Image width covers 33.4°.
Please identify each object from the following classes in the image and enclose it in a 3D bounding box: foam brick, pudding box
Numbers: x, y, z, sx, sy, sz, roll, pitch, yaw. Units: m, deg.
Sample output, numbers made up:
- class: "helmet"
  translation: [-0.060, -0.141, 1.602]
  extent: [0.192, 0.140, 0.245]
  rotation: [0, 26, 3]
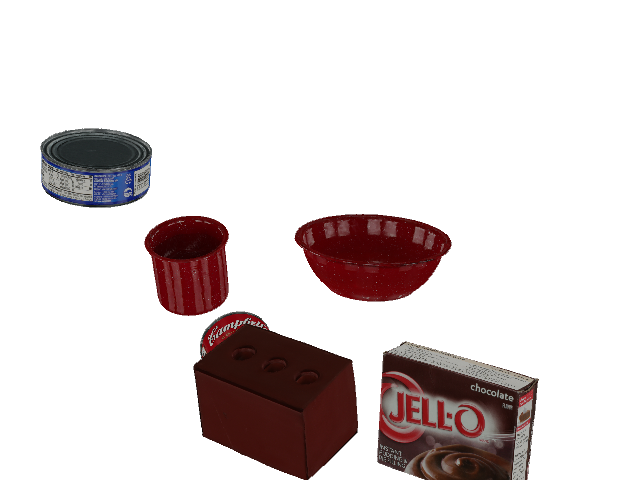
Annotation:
- class: "foam brick"
  translation: [-0.025, 0.091, 0.607]
  extent: [0.078, 0.051, 0.052]
  rotation: [16, 33, 30]
- class: "pudding box"
  translation: [0.097, 0.131, 0.774]
  extent: [0.114, 0.090, 0.039]
  rotation: [12, 19, 31]

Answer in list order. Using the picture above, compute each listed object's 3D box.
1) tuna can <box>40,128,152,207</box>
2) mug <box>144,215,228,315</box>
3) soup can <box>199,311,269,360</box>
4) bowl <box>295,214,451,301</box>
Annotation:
- class: "tuna can"
  translation: [-0.176, -0.057, 0.840]
  extent: [0.086, 0.034, 0.086]
  rotation: [6, 26, -3]
- class: "mug"
  translation: [-0.155, 0.026, 1.208]
  extent: [0.117, 0.081, 0.093]
  rotation: [26, 43, 35]
- class: "soup can"
  translation: [-0.063, 0.116, 0.944]
  extent: [0.068, 0.068, 0.102]
  rotation: [0, 24, -19]
- class: "bowl"
  translation: [0.053, 0.022, 1.105]
  extent: [0.162, 0.055, 0.162]
  rotation: [1, 18, -1]
